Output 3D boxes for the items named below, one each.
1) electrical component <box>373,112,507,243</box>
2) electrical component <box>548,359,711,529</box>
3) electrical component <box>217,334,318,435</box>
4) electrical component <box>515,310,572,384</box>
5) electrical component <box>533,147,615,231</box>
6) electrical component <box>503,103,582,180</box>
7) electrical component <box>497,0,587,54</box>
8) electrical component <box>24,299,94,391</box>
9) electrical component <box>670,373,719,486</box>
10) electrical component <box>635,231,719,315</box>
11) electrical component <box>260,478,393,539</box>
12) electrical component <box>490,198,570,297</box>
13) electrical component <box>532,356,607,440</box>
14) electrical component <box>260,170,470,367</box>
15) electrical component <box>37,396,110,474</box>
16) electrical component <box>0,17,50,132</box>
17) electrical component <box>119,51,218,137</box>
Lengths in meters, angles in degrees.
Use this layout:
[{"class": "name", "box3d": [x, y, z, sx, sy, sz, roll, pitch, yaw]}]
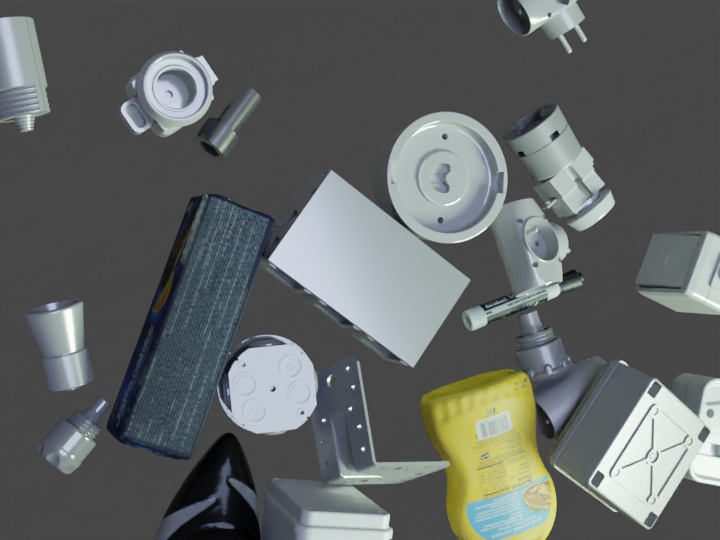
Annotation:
[{"class": "electrical component", "box3d": [0.063, -0.076, 0.908, 0.108, 0.060, 0.108, 0, 90, -19]}, {"class": "electrical component", "box3d": [0.235, 0.151, 0.933, 0.109, 0.056, 0.108, 38, 83, -35]}, {"class": "electrical component", "box3d": [-0.073, 0.093, 0.862, 0.080, 0.051, 0.080, 0, 90, -12]}, {"class": "electrical component", "box3d": [0.157, 0.067, 0.952, 0.048, 0.048, 0.062, -18, 90, -18]}, {"class": "electrical component", "box3d": [0.195, -0.069, 0.964, 0.066, 0.048, 0.055, -42, 95, -15]}, {"class": "electrical component", "box3d": [0.162, -0.112, 0.947, 0.055, 0.055, 0.047, -41, 107, -15]}, {"class": "electrical component", "box3d": [0.174, -0.231, 0.956, 0.077, 0.043, 0.079, -38, 102, -16]}, {"class": "electrical component", "box3d": [-0.226, 0.059, 0.818, 0.044, 0.044, 0.065, -14, 100, -19]}, {"class": "electrical component", "box3d": [0.316, 0.146, 0.999, 0.054, 0.059, 0.095, 13, 86, -19]}, {"class": "electrical component", "box3d": [0.302, 0.001, 0.974, 0.061, 0.096, 0.061, 24, 83, -18]}, {"class": "electrical component", "box3d": [-0.029, 0.206, 0.850, 0.078, 0.113, 0.057, 8, 90, -19]}, {"class": "electrical component", "box3d": [0.157, -0.022, 0.947, 0.079, 0.044, 0.077, -10, 78, -40]}, {"class": "electrical component", "box3d": [0.198, 0.130, 0.966, 0.077, 0.043, 0.079, -29, 108, -17]}, {"class": "electrical component", "box3d": [0.000, 0.000, 0.886, 0.150, 0.062, 0.089, 37, 79, -16]}, {"class": "electrical component", "box3d": [-0.216, 0.124, 0.825, 0.035, 0.035, 0.061, 43, 75, -15]}, {"class": "electrical component", "box3d": [-0.258, -0.144, 0.804, 0.043, 0.043, 0.081, -12, 94, -19]}, {"class": "electrical component", "box3d": [-0.147, -0.138, 0.836, 0.078, 0.057, 0.058, -37, 102, -16]}]
